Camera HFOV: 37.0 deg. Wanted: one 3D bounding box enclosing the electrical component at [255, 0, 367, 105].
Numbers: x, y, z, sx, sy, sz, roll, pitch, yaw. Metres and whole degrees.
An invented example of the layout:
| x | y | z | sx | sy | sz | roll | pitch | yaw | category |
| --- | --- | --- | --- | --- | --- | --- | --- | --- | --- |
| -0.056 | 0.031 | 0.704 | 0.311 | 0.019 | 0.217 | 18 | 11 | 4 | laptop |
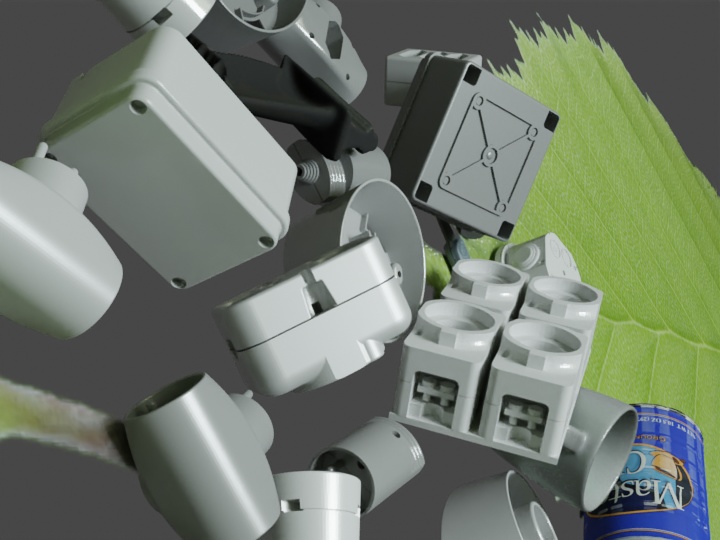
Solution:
| x | y | z | sx | sy | sz | roll | pitch | yaw | category |
| --- | --- | --- | --- | --- | --- | --- | --- | --- | --- |
| -0.033 | -0.161 | 0.742 | 0.077 | 0.043 | 0.079 | 44 | 38 | -36 | electrical component |

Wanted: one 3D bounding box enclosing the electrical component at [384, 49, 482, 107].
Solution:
| x | y | z | sx | sy | sz | roll | pitch | yaw | category |
| --- | --- | --- | --- | --- | --- | --- | --- | --- | --- |
| 0.058 | -0.133 | 0.860 | 0.047 | 0.066 | 0.076 | -38 | 133 | -59 | electrical component |

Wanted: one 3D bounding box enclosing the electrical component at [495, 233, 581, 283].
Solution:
| x | y | z | sx | sy | sz | roll | pitch | yaw | category |
| --- | --- | --- | --- | --- | --- | --- | --- | --- | --- |
| 0.155 | 0.010 | 0.933 | 0.080 | 0.051 | 0.080 | 37 | 42 | -43 | electrical component |

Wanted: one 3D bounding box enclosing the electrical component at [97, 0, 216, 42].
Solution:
| x | y | z | sx | sy | sz | roll | pitch | yaw | category |
| --- | --- | --- | --- | --- | --- | --- | --- | --- | --- |
| -0.114 | -0.154 | 0.594 | 0.047 | 0.055 | 0.055 | 44 | 38 | -31 | electrical component |

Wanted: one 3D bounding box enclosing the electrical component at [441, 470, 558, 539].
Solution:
| x | y | z | sx | sy | sz | roll | pitch | yaw | category |
| --- | --- | --- | --- | --- | --- | --- | --- | --- | --- |
| 0.099 | 0.190 | 0.738 | 0.099 | 0.064 | 0.099 | 53 | 19 | -28 | electrical component |

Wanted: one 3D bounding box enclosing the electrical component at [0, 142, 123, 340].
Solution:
| x | y | z | sx | sy | sz | roll | pitch | yaw | category |
| --- | --- | --- | --- | --- | --- | --- | --- | --- | --- |
| -0.143 | -0.022 | 0.471 | 0.077 | 0.044 | 0.079 | 44 | 37 | -36 | electrical component |

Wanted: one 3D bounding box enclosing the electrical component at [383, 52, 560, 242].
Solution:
| x | y | z | sx | sy | sz | roll | pitch | yaw | category |
| --- | --- | --- | --- | --- | --- | --- | --- | --- | --- |
| 0.080 | -0.090 | 0.800 | 0.109 | 0.056 | 0.108 | 21 | 92 | -38 | electrical component |

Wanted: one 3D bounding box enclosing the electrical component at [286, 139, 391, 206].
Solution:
| x | y | z | sx | sy | sz | roll | pitch | yaw | category |
| --- | --- | --- | --- | --- | --- | --- | --- | --- | --- |
| -0.018 | -0.063 | 0.703 | 0.081 | 0.043 | 0.043 | -7 | 77 | -60 | electrical component |

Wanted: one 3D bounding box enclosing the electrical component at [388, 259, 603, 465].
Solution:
| x | y | z | sx | sy | sz | roll | pitch | yaw | category |
| --- | --- | --- | --- | --- | --- | --- | --- | --- | --- |
| 0.099 | 0.049 | 0.725 | 0.186 | 0.105 | 0.060 | -43 | 144 | -66 | electrical component |

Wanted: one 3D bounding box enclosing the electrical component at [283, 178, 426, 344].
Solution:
| x | y | z | sx | sy | sz | roll | pitch | yaw | category |
| --- | --- | --- | --- | --- | --- | --- | --- | --- | --- |
| 0.000 | 0.000 | 0.671 | 0.099 | 0.064 | 0.099 | 37 | 42 | -43 | electrical component |

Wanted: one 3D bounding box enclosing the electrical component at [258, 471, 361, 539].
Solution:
| x | y | z | sx | sy | sz | roll | pitch | yaw | category |
| --- | --- | --- | --- | --- | --- | --- | --- | --- | --- |
| -0.026 | 0.133 | 0.554 | 0.055 | 0.055 | 0.047 | 28 | 52 | -49 | electrical component |

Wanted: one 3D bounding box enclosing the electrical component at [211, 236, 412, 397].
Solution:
| x | y | z | sx | sy | sz | roll | pitch | yaw | category |
| --- | --- | --- | --- | --- | --- | --- | --- | --- | --- |
| -0.024 | 0.028 | 0.585 | 0.095 | 0.054 | 0.059 | -26 | 96 | -16 | electrical component |

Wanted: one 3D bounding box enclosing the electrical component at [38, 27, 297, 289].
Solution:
| x | y | z | sx | sy | sz | roll | pitch | yaw | category |
| --- | --- | --- | --- | --- | --- | --- | --- | --- | --- |
| -0.093 | -0.052 | 0.538 | 0.113 | 0.078 | 0.057 | 48 | 33 | -32 | electrical component |

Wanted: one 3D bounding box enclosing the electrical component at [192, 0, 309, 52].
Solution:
| x | y | z | sx | sy | sz | roll | pitch | yaw | category |
| --- | --- | --- | --- | --- | --- | --- | --- | --- | --- |
| -0.079 | -0.187 | 0.662 | 0.099 | 0.064 | 0.099 | 37 | 42 | -42 | electrical component |

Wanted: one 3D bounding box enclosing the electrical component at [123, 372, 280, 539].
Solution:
| x | y | z | sx | sy | sz | roll | pitch | yaw | category |
| --- | --- | --- | --- | --- | --- | --- | --- | --- | --- |
| -0.068 | 0.086 | 0.525 | 0.077 | 0.044 | 0.079 | 63 | 30 | -10 | electrical component |

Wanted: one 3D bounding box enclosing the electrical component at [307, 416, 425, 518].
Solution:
| x | y | z | sx | sy | sz | roll | pitch | yaw | category |
| --- | --- | --- | --- | --- | --- | --- | --- | --- | --- |
| 0.008 | 0.113 | 0.633 | 0.081 | 0.043 | 0.043 | -19 | 88 | -61 | electrical component |
